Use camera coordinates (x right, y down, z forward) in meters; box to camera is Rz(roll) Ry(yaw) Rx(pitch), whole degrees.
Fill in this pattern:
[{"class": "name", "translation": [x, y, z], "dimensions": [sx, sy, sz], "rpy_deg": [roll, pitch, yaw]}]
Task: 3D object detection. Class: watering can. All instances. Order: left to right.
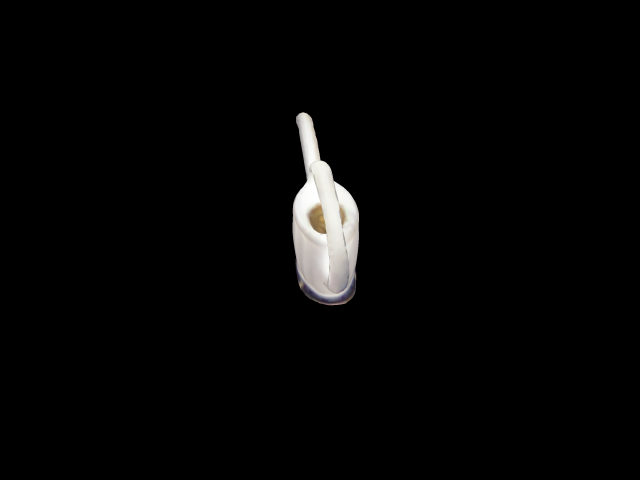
[{"class": "watering can", "translation": [0.003, -0.043, 0.850], "dimensions": [0.104, 0.219, 0.356], "rpy_deg": [-6, 44, -6]}]
